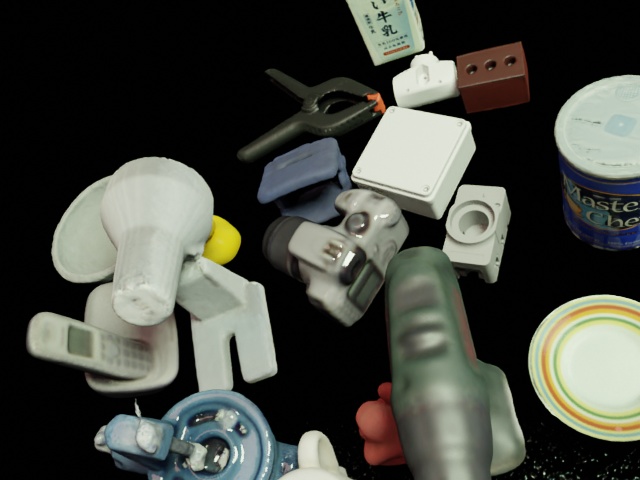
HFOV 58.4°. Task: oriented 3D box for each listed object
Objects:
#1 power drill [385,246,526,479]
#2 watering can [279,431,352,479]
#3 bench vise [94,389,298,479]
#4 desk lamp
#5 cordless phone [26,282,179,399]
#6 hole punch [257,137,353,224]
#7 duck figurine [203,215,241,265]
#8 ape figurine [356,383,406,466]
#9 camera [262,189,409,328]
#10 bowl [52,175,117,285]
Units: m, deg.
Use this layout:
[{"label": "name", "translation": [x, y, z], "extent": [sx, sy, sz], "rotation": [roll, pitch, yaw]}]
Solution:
[{"label": "power drill", "translation": [0.109, 0.129, 0.458], "extent": [0.075, 0.209, 0.229], "rotation": [-18, 57, 16]}, {"label": "watering can", "translation": [-0.002, 0.244, 0.457], "extent": [0.101, 0.195, 0.172], "rotation": [-34, 54, 6]}, {"label": "bench vise", "translation": [-0.143, 0.205, 0.530], "extent": [0.207, 0.220, 0.121], "rotation": [-18, 57, 16]}, {"label": "desk lamp", "translation": [-0.146, 0.041, 0.626], "extent": [0.118, 0.214, 0.203], "rotation": [-24, 56, 12]}, {"label": "cordless phone", "translation": [-0.251, 0.099, 0.662], "extent": [0.094, 0.186, 0.147], "rotation": [-26, 55, 11]}, {"label": "hole punch", "translation": [-0.022, -0.079, 0.709], "extent": [0.108, 0.091, 0.101], "rotation": [-21, 56, 14]}, {"label": "duck figurine", "translation": [-0.166, -0.010, 0.743], "extent": [0.104, 0.086, 0.077], "rotation": [6, 67, 28]}, {"label": "ape figurine", "translation": [0.062, 0.171, 0.530], "extent": [0.075, 0.092, 0.078], "rotation": [27, 78, 34]}, {"label": "camera", "translation": [0.006, 0.002, 0.644], "extent": [0.136, 0.101, 0.143], "rotation": [24, 76, 34]}, {"label": "bowl", "translation": [-0.285, -0.005, 0.805], "extent": [0.167, 0.075, 0.167], "rotation": [-11, 59, 20]}]
